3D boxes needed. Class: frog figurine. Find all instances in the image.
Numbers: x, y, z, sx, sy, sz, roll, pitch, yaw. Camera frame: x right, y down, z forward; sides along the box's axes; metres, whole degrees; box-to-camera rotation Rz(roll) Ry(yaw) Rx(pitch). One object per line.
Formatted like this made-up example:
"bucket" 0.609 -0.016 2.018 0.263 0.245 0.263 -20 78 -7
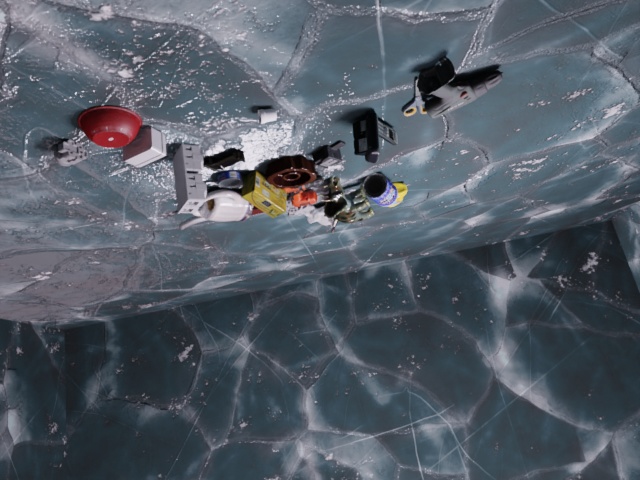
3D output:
"frog figurine" 0.007 -0.114 2.272 0.160 0.123 0.136 25 172 5

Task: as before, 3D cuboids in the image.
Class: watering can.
"watering can" -0.391 -0.112 1.961 0.224 0.105 0.342 2 159 -35
